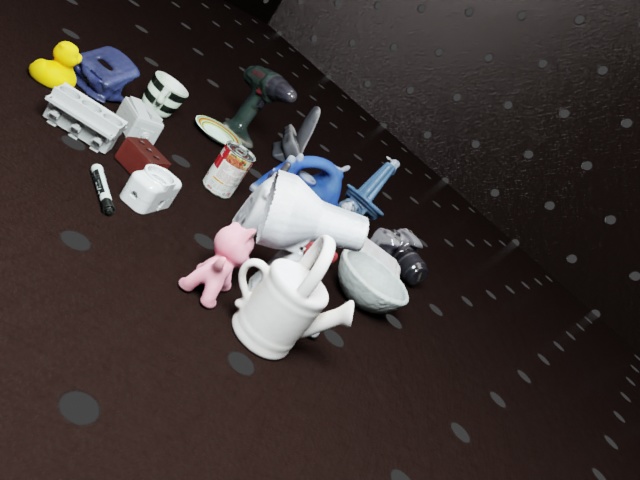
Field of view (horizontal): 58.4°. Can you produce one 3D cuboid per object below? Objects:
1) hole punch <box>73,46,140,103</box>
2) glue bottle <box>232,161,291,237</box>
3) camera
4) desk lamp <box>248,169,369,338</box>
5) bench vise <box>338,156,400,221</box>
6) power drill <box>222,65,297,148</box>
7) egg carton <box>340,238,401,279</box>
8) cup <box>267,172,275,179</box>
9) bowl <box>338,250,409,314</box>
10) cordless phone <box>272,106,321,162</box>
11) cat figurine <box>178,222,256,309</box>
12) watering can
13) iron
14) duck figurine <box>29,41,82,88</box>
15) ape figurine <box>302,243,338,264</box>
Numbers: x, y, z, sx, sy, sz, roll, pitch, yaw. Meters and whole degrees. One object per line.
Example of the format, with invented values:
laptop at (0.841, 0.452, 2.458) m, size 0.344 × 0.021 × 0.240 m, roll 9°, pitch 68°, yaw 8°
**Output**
hole punch at (-0.447, -0.347, 1.190) m, size 0.108 × 0.091 × 0.101 m, roll 41°, pitch 21°, yaw 9°
glue bottle at (-0.104, -0.075, 1.060) m, size 0.037 × 0.173 × 0.078 m, roll 27°, pitch 23°, yaw -26°
camera at (0.207, 0.038, 1.435) m, size 0.144 × 0.100 × 0.136 m, roll 16°, pitch 29°, yaw -45°
desk lamp at (-0.033, 0.017, 0.925) m, size 0.204 × 0.213 × 0.118 m, roll 31°, pitch 21°, yaw -17°
bench vise at (0.120, -0.101, 1.416) m, size 0.121 × 0.219 × 0.207 m, roll 35°, pitch 21°, yaw -6°
power drill at (-0.162, -0.351, 1.498) m, size 0.076 × 0.208 × 0.229 m, roll 17°, pitch 29°, yaw -44°
egg carton at (0.115, 0.056, 1.290) m, size 0.150 × 0.069 × 0.107 m, roll 36°, pitch 21°, yaw -4°
cup at (-0.093, -0.078, 1.196) m, size 0.092 × 0.095 × 0.117 m, roll 9°, pitch 35°, yaw -52°
bowl at (0.095, 0.095, 1.169) m, size 0.168 × 0.074 × 0.167 m, roll 32°, pitch 21°, yaw -14°
cordless phone at (-0.050, -0.301, 1.609) m, size 0.094 × 0.185 × 0.147 m, roll 29°, pitch 22°, yaw -22°
cat figurine at (-0.142, 0.025, 0.866) m, size 0.067 × 0.117 × 0.128 m, roll 36°, pitch 21°, yaw -4°
watering can at (-0.030, 0.076, 0.833) m, size 0.173 × 0.194 × 0.100 m, roll 24°, pitch 24°, yaw -32°
iron at (-0.037, -0.147, 1.367) m, size 0.259 × 0.141 × 0.118 m, roll 11°, pitch 33°, yaw -50°
duck figurine at (-0.499, -0.341, 1.098) m, size 0.077 × 0.086 × 0.105 m, roll 39°, pitch 20°, yaw 3°
ape figurine at (0.011, 0.004, 1.197) m, size 0.076 × 0.092 × 0.077 m, roll 24°, pitch 25°, yaw -33°
